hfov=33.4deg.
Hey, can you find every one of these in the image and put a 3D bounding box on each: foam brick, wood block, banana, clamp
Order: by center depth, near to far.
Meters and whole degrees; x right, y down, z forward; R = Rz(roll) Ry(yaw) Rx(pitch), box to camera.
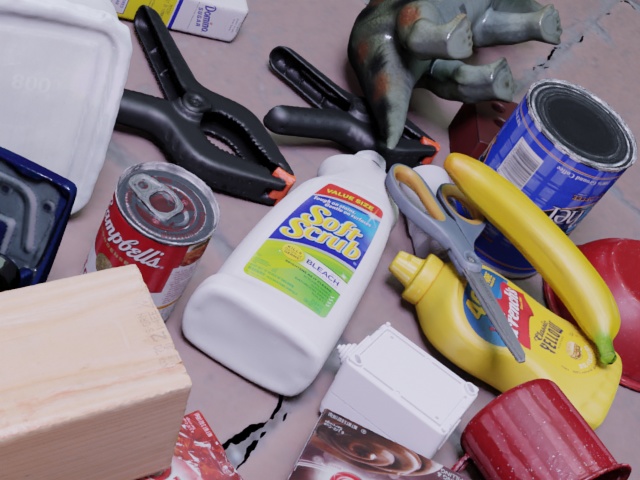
[{"bbox_3d":[-0.183,0.092,0.557,0.205,0.091,0.090,-13,54,-27],"label":"wood block"},{"bbox_3d":[0.172,0.006,0.824,0.198,0.037,0.069,51,17,10],"label":"banana"},{"bbox_3d":[-0.106,-0.106,0.854,0.210,0.036,0.164,33,40,-3],"label":"clamp"},{"bbox_3d":[0.024,-0.112,0.937,0.171,0.039,0.120,19,42,-25],"label":"clamp"},{"bbox_3d":[0.154,-0.091,0.985,0.053,0.051,0.078,17,44,-16],"label":"foam brick"}]

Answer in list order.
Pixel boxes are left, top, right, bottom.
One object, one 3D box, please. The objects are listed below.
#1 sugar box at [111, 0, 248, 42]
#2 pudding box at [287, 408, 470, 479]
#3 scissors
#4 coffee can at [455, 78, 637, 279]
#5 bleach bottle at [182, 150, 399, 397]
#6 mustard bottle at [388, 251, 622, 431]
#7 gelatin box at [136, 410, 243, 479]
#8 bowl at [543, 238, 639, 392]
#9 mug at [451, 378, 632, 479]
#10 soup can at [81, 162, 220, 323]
[{"bbox_3d":[-0.156,-0.234,0.941,0.176,0.048,0.093,10,47,-28],"label":"sugar box"},{"bbox_3d":[0.034,0.166,0.661,0.113,0.039,0.090,24,33,7],"label":"pudding box"},{"bbox_3d":[0.120,0.013,0.807,0.096,0.016,0.202,-2,45,-43],"label":"scissors"},{"bbox_3d":[0.181,-0.050,0.895,0.102,0.140,0.103,17,44,-17],"label":"coffee can"},{"bbox_3d":[-0.005,0.001,0.797,0.102,0.068,0.250,32,40,-2],"label":"bleach bottle"},{"bbox_3d":[0.136,0.069,0.818,0.191,0.058,0.096,34,40,3],"label":"mustard bottle"},{"bbox_3d":[-0.082,0.152,0.629,0.073,0.030,0.089,-17,60,-39],"label":"gelatin box"},{"bbox_3d":[0.275,0.052,0.921,0.162,0.055,0.162,17,44,-17],"label":"bowl"},{"bbox_3d":[0.139,0.155,0.727,0.117,0.093,0.081,-30,59,-6],"label":"mug"},{"bbox_3d":[-0.113,0.008,0.693,0.068,0.102,0.068,17,44,-17],"label":"soup can"}]
